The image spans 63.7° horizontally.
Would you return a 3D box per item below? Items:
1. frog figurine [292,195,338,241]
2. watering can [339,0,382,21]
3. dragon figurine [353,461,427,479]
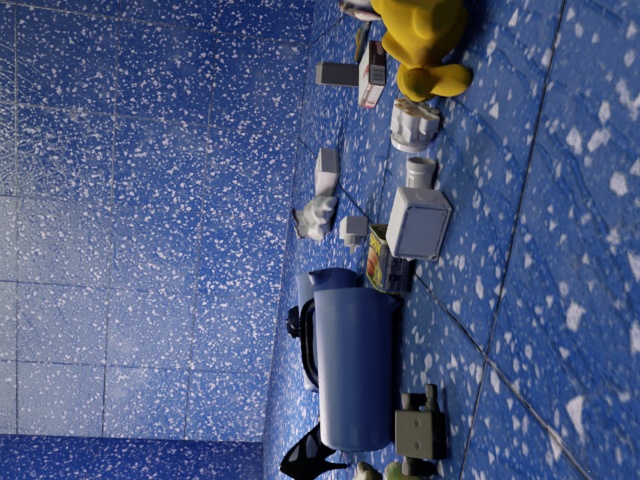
[{"bbox_3d":[0.005,-0.076,1.513,0.157,0.121,0.141,-35,28,30],"label":"frog figurine"},{"bbox_3d":[0.099,-0.591,1.090,0.355,0.104,0.219,-101,18,-57],"label":"watering can"},{"bbox_3d":[0.064,0.443,0.718,0.249,0.122,0.401,-79,8,-47],"label":"dragon figurine"}]
